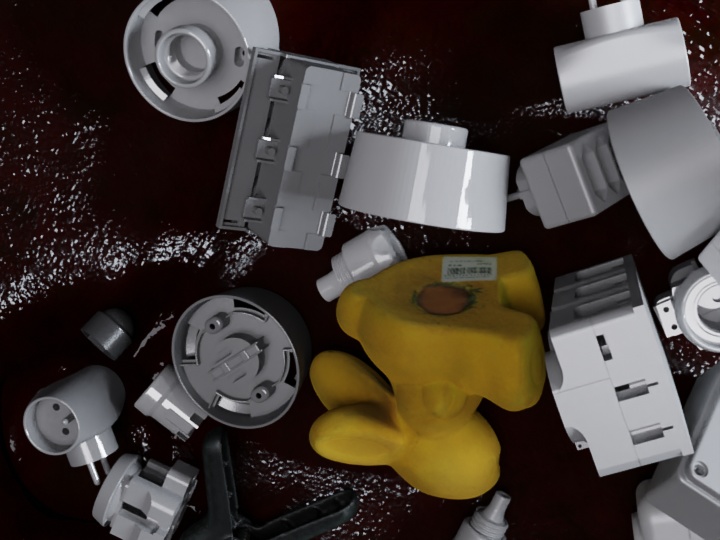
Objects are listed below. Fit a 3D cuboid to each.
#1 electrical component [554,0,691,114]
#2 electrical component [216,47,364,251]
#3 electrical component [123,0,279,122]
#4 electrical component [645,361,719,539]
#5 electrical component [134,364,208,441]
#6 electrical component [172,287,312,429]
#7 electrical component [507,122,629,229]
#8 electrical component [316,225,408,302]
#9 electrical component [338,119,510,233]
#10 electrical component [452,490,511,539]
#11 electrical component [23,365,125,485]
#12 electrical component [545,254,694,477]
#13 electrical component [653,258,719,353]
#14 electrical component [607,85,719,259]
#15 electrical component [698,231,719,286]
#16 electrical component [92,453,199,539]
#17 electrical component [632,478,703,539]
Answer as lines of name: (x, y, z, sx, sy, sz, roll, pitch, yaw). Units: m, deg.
electrical component: (0.160, -0.145, 0.672, 0.077, 0.044, 0.079, -11, 99, 14)
electrical component: (-0.042, -0.078, 0.714, 0.079, 0.063, 0.121, 5, 107, -31)
electrical component: (-0.109, -0.152, 0.732, 0.099, 0.064, 0.099, 6, 116, 13)
electrical component: (0.252, 0.123, 0.672, 0.109, 0.108, 0.056, 33, 148, 4)
electrical component: (-0.136, 0.098, 0.790, 0.046, 0.040, 0.040, 40, 107, -4)
electrical component: (-0.083, 0.060, 0.757, 0.099, 0.064, 0.099, 2, 102, 12)
electrical component: (0.127, -0.057, 0.691, 0.077, 0.066, 0.047, -16, 98, 44)
electrical component: (0.000, 0.000, 0.738, 0.062, 0.043, 0.043, -30, 94, 17)
electrical component: (0.044, -0.063, 0.684, 0.108, 0.108, 0.060, 11, 98, 10)
electrical component: (0.089, 0.184, 0.761, 0.035, 0.035, 0.061, 26, 103, 6)
electrical component: (-0.202, 0.118, 0.789, 0.044, 0.077, 0.079, -17, 98, 15)
electrical component: (0.153, 0.054, 0.659, 0.062, 0.150, 0.089, -19, 97, 15)
electrical component: (0.229, 0.020, 0.684, 0.078, 0.057, 0.058, -25, 95, 16)
electrical component: (0.190, -0.061, 0.655, 0.064, 0.099, 0.099, -25, 95, 10)
electrical component: (0.249, -0.020, 0.621, 0.047, 0.066, 0.076, 57, 152, 23)
electrical component: (-0.162, 0.172, 0.802, 0.057, 0.058, 0.078, 25, 106, 4)
electrical component: (0.217, 0.189, 0.723, 0.059, 0.054, 0.095, -10, 99, 14)
